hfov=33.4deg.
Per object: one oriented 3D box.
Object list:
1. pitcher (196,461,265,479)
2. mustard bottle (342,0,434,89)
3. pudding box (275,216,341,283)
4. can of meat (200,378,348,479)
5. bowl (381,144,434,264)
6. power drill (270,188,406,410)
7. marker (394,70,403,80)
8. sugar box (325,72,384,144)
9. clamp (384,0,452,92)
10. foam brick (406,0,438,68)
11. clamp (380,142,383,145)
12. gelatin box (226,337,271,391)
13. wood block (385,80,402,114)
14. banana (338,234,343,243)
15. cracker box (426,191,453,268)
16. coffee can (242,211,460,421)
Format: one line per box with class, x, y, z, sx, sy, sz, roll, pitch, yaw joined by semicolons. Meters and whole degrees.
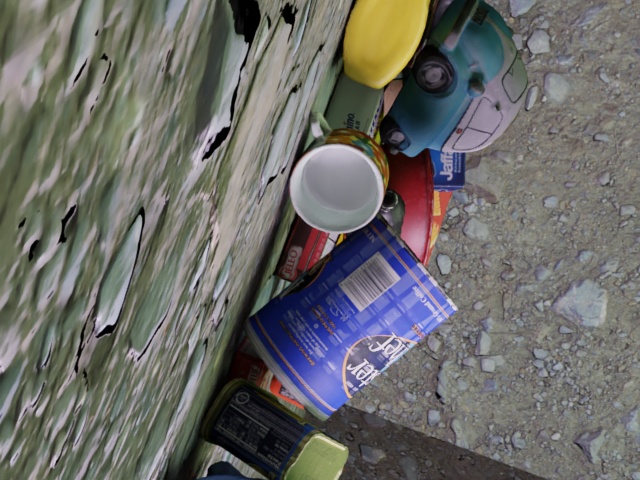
pitcher;-0.059;0.251;0.813;0.145;0.149;0.243;-63;171;-13
mustard bottle;0.063;-0.184;0.903;0.191;0.058;0.096;-57;168;-74
pudding box;-0.007;0.001;1.012;0.113;0.039;0.090;43;70;-83
can of meat;-0.033;0.160;0.848;0.057;0.084;0.102;-59;152;-7
bowl;0.072;-0.037;1.105;0.162;0.055;0.162;-179;-90;-81
power drill;0.021;0.057;0.988;0.184;0.057;0.187;105;12;-64
marker;0.118;-0.192;1.206;0.020;0.121;0.020;174;-90;-84
sugar box;0.027;-0.087;0.986;0.176;0.048;0.093;64;46;-86
clamp;0.103;-0.232;1.103;0.165;0.036;0.210;6;-90;55
foam brick;0.080;-0.213;1.039;0.051;0.053;0.078;-53;163;-77
clamp;0.029;-0.073;1.155;0.171;0.039;0.120;-68;159;-8
gelatin box;-0.059;0.118;0.921;0.089;0.030;0.073;-59;168;-73
wood block;0.105;-0.178;1.296;0.090;0.090;0.206;-64;172;-59
banana;-0.002;0.021;1.223;0.070;0.037;0.198;-148;-102;-77
cracker box;0.075;0.009;1.437;0.164;0.072;0.213;8;-105;57
coffee can;0.024;0.060;0.846;0.140;0.103;0.103;-40;177;3
